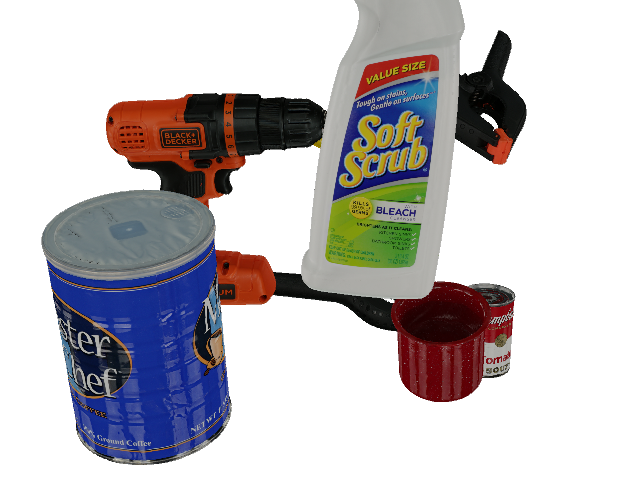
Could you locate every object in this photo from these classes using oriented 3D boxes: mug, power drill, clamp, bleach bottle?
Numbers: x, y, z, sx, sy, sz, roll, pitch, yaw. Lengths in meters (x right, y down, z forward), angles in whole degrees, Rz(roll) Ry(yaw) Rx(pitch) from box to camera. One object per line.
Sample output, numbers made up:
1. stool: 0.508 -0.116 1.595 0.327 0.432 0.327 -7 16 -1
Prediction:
1. mug: 0.118 0.092 1.025 0.093 0.081 0.117 6 38 14
2. power drill: -0.082 -0.036 0.915 0.184 0.188 0.057 0 27 7
3. clamp: 0.126 -0.135 0.962 0.120 0.039 0.171 -4 44 -2
4. bleach bottle: 0.043 -0.086 0.744 0.102 0.251 0.068 5 22 6
5. clamp: 0.040 0.056 1.208 0.210 0.036 0.164 29 35 21

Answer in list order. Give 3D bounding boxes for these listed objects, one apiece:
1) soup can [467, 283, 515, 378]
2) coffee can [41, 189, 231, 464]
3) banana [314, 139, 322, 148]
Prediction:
1. soup can: 0.208 0.114 1.348 0.068 0.102 0.068 0 20 0
2. coffee can: -0.112 0.053 0.667 0.103 0.140 0.103 -2 29 1
3. banana: -0.065 -0.134 1.250 0.198 0.037 0.069 8 40 17
